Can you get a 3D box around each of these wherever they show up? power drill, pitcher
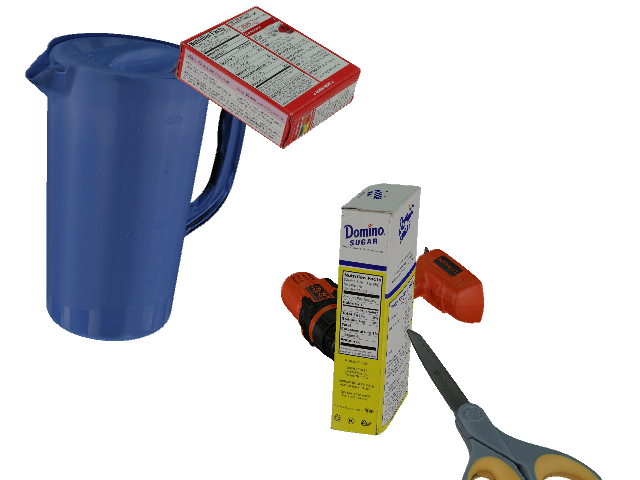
[{"bbox_3d":[0.070,0.070,1.102,0.187,0.057,0.185,-11,27,-20],"label":"power drill"},{"bbox_3d":[-0.157,-0.044,0.894,0.149,0.243,0.145,14,23,9],"label":"pitcher"}]

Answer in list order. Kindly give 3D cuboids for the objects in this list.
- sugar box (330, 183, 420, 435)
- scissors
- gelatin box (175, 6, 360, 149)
[{"bbox_3d":[0.042,0.050,0.818,0.048,0.176,0.093,5,15,17],"label":"sugar box"},{"bbox_3d":[0.114,0.116,0.658,0.096,0.016,0.202,1,33,-5],"label":"scissors"},{"bbox_3d":[-0.032,-0.102,0.656,0.089,0.030,0.073,34,45,18],"label":"gelatin box"}]
